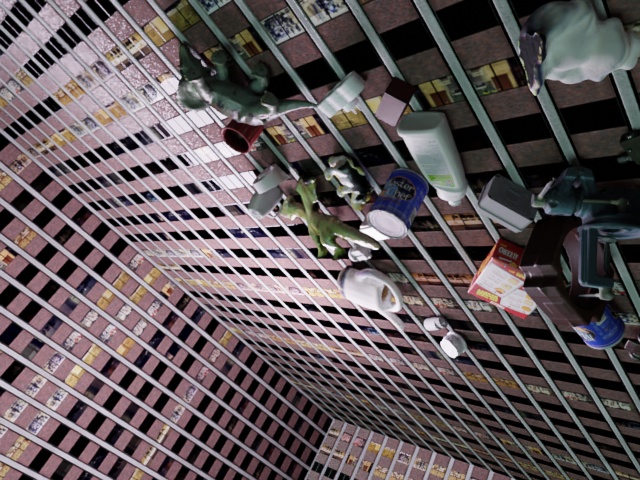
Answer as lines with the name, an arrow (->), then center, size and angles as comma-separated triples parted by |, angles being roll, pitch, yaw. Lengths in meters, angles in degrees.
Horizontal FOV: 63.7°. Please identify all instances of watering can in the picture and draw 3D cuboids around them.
watering can -> 0.180, 0.195, 1.748 | 0.225, 0.106, 0.340 | 17, 149, 28

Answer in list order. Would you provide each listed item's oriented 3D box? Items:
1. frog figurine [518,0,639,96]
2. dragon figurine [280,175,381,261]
frog figurine -> 0.388, -0.297, 0.769 | 0.159, 0.126, 0.134 | -15, 129, 6
dragon figurine -> 0.004, -0.074, 1.465 | 0.240, 0.124, 0.409 | 58, 153, -16
